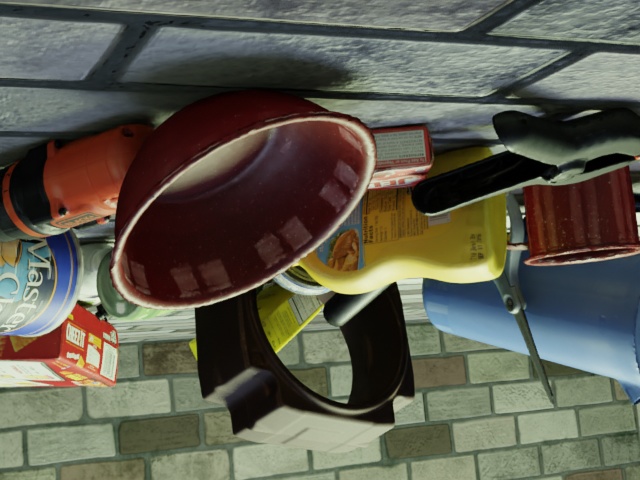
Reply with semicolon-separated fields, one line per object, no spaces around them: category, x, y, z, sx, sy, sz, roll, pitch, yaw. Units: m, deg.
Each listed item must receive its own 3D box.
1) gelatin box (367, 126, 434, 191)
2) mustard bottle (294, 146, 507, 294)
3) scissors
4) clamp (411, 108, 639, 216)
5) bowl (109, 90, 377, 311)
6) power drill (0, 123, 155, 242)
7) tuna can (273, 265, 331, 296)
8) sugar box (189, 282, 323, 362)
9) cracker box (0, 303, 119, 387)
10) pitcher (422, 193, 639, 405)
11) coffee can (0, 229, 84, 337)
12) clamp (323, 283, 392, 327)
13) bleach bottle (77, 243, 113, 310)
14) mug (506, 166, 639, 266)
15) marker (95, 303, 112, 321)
gelatin box;0.029;-0.052;0.720;0.089;0.030;0.073;-5;172;0
mustard bottle;0.039;-0.009;0.791;0.192;0.096;0.058;-8;155;24
scissors;0.177;0.039;0.944;0.016;0.202;0.096;-14;153;-26
clamp;0.152;-0.059;0.685;0.171;0.039;0.120;-15;171;-19
bowl;-0.051;-0.031;0.586;0.162;0.055;0.162;-26;154;-14
power drill;-0.123;-0.024;0.715;0.185;0.057;0.187;-12;170;38
tuna can;-0.006;0.001;0.877;0.086;0.086;0.034;-3;170;-15
sugar box;-0.052;0.076;1.124;0.093;0.048;0.176;-18;-165;32
cracker box;-0.333;0.106;1.092;0.214;0.072;0.164;-1;163;9
pitcher;0.223;0.043;1.014;0.243;0.149;0.145;9;141;41
coffee can;-0.258;0.019;0.782;0.103;0.103;0.140;-9;171;26
clamp;0.098;-0.011;0.894;0.164;0.036;0.210;-33;169;-35
bleach bottle;-0.266;0.046;1.129;0.102;0.068;0.251;0;169;-37
mug;0.189;-0.025;0.826;0.117;0.081;0.093;-10;171;30
marker;-0.178;0.043;1.085;0.121;0.020;0.020;-38;-175;-22
